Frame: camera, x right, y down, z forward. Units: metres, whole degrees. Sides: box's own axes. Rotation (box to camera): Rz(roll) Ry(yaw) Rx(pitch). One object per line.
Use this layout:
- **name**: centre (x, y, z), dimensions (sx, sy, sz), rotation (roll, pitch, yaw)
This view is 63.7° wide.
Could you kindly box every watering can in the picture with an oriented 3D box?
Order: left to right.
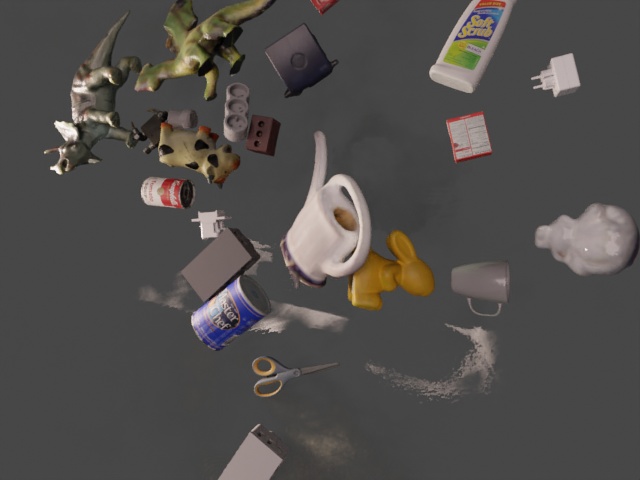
- **watering can**: centre (0.003, -0.053, 1.061), dimensions (0.220, 0.103, 0.356), rotation (-50, 42, 30)

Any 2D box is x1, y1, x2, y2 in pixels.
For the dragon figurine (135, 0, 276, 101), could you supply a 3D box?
- **dragon figurine**: centre (-0.271, -0.481, 1.175), dimensions (0.245, 0.121, 0.408), rotation (44, 97, 20)

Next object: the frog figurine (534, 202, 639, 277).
- **frog figurine**: centre (0.483, -0.005, 0.938), dimensions (0.159, 0.125, 0.135), rotation (14, 112, 4)
